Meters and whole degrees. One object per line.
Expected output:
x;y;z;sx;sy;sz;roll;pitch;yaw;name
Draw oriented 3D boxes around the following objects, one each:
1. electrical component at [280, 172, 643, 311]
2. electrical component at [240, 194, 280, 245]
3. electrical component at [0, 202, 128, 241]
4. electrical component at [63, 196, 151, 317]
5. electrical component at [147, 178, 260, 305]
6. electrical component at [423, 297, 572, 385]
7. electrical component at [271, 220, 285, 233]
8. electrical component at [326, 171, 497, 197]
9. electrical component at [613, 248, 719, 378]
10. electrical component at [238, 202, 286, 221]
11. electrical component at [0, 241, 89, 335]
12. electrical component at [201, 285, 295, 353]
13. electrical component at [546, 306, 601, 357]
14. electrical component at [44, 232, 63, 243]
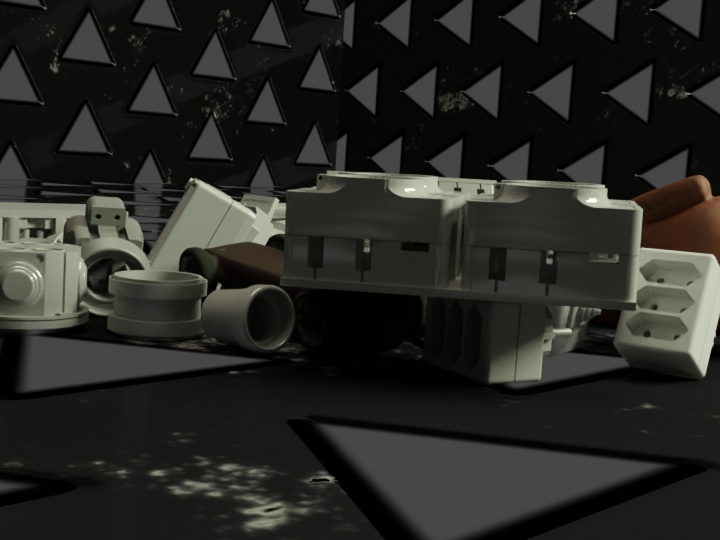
0.060;-0.021;0.607;0.186;0.060;0.105;4;7;11;electrical component
-0.095;-0.023;0.948;0.042;0.081;0.064;10;-19;41;electrical component
-0.275;-0.021;0.867;0.150;0.061;0.089;-1;7;-36;electrical component
-0.175;-0.004;0.739;0.058;0.078;0.057;2;25;-21;electrical component
-0.125;-0.015;0.826;0.061;0.096;0.062;31;-1;-15;electrical component
0.087;0.035;0.624;0.077;0.047;0.066;0;7;-29;electrical component
-0.081;-0.020;1.021;0.138;0.052;0.074;5;6;14;electrical component
0.046;-0.053;1.172;0.186;0.060;0.105;2;-21;-13;electrical component
0.196;0.033;0.661;0.047;0.065;0.077;7;-21;33;electrical component
-0.106;-0.046;1.223;0.113;0.057;0.078;-1;8;-38;electrical component
-0.209;0.010;0.670;0.080;0.051;0.080;4;6;0;electrical component
-0.068;0.028;0.643;0.040;0.040;0.046;-2;2;-44;electrical component
0.112;0.024;0.711;0.096;0.061;0.062;17;12;30;electrical component
-0.207;-0.004;0.808;0.055;0.048;0.066;3;-18;10;electrical component
